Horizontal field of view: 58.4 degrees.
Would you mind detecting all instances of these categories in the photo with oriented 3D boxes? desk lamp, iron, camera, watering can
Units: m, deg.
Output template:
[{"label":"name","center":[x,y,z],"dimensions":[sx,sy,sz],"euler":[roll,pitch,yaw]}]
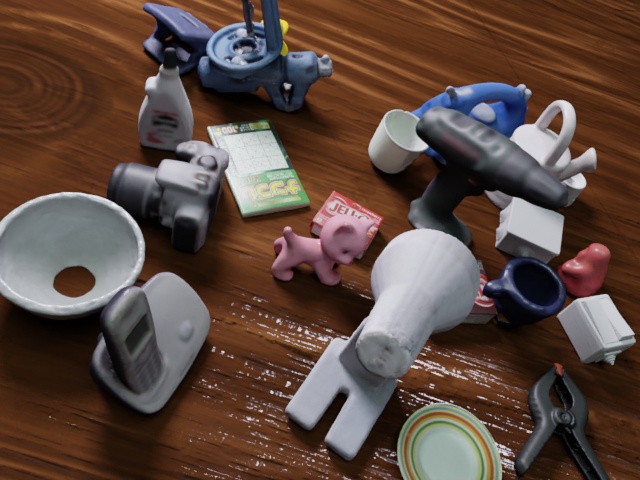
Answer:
[{"label":"desk lamp","center":[0.075,0.113,0.641],"dimensions":[0.118,0.213,0.203],"euler":[33,52,8]},{"label":"iron","center":[0.285,-0.221,0.994],"dimensions":[0.259,0.141,0.118],"euler":[-13,60,-25]},{"label":"camera","center":[-0.201,-0.076,0.763],"dimensions":[0.137,0.101,0.143],"euler":[14,52,-7]},{"label":"watering can","center":[0.357,-0.140,0.925],"dimensions":[0.173,0.194,0.101],"euler":[-5,57,-20]}]

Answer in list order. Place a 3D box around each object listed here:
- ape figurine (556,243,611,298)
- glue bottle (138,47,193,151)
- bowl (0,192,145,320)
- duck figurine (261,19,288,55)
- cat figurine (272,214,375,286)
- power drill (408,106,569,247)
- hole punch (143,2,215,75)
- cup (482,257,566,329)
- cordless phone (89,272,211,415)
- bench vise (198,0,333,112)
[{"label":"ape figurine","center":[0.409,0.039,0.876],"dimensions":[0.078,0.092,0.076],"euler":[3,54,-15]},{"label":"glue bottle","center":[-0.213,-0.196,0.800],"dimensions":[0.078,0.173,0.037],"euler":[3,54,-15]},{"label":"bowl","center":[-0.293,0.029,0.675],"dimensions":[0.167,0.074,0.167],"euler":[9,53,-11]},{"label":"duck figurine","center":[-0.093,-0.350,1.005],"dimensions":[0.077,0.086,0.105],"euler":[38,53,12]},{"label":"cat figurine","center":[0.007,0.003,0.761],"dimensions":[0.128,0.117,0.067],"euler":[5,54,-14]},{"label":"power drill","center":[0.216,-0.074,0.824],"dimensions":[0.076,0.208,0.229],"euler":[-32,69,-33]},{"label":"hole punch","center":[-0.232,-0.350,0.958],"dimensions":[0.108,0.091,0.101],"euler":[40,54,13]},{"label":"cup","center":[0.266,0.084,0.797],"dimensions":[0.118,0.095,0.091],"euler":[0,55,-17]},{"label":"cordless phone","center":[-0.175,0.085,0.601],"dimensions":[0.094,0.185,0.148],"euler":[24,52,1]},{"label":"bench vise","center":[-0.080,-0.319,0.901],"dimensions":[0.208,0.219,0.121],"euler":[-6,57,-21]}]
